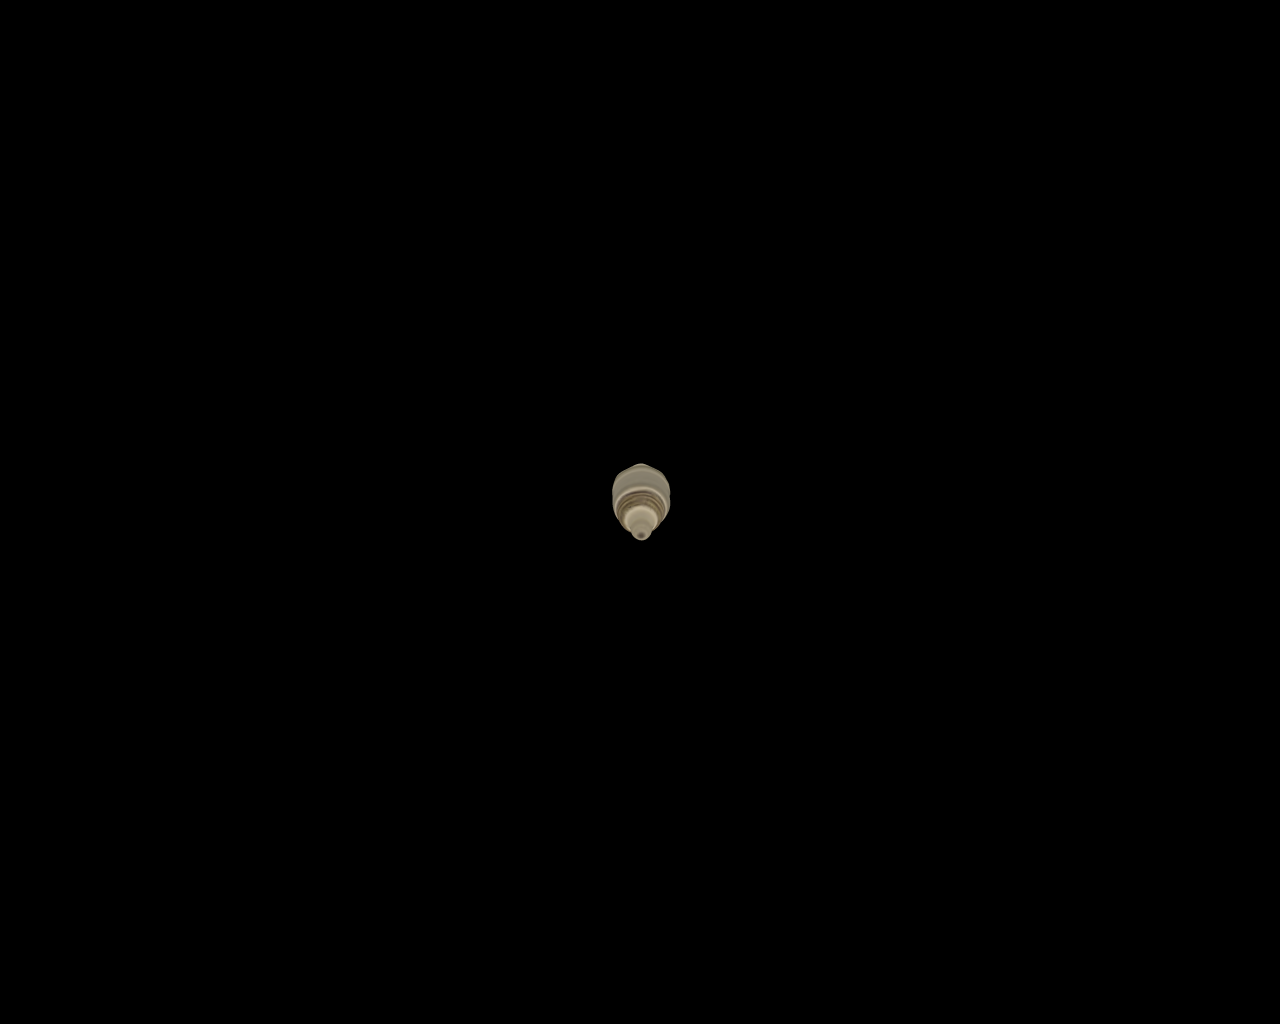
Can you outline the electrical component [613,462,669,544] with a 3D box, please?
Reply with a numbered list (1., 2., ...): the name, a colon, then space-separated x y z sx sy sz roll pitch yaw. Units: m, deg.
1. electrical component: 0.001 -0.003 0.650 0.035 0.035 0.061 0 33 0
